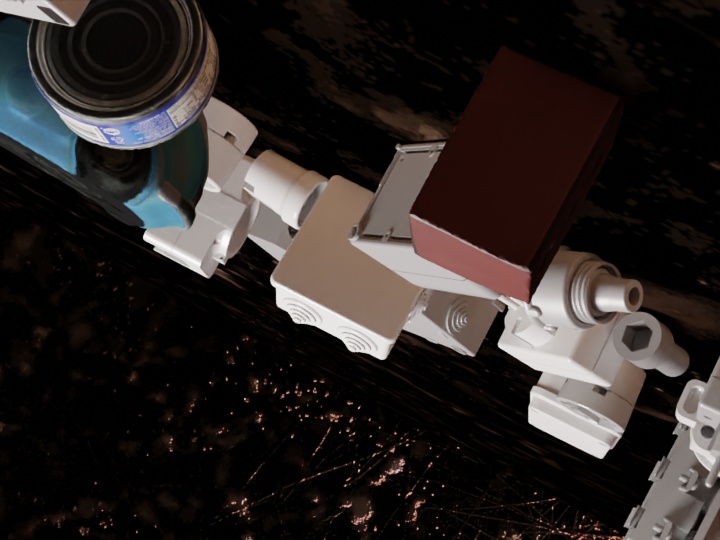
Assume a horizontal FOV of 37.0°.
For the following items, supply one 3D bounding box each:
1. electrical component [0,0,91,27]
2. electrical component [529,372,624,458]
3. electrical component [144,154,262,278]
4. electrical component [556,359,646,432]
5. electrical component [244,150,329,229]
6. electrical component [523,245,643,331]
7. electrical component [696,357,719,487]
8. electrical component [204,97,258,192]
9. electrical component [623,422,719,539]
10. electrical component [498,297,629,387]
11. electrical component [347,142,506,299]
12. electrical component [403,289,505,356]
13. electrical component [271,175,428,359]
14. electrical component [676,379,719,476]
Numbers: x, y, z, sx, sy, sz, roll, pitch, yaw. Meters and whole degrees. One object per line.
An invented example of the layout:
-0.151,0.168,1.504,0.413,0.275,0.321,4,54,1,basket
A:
-0.174,-0.161,0.460,0.109,0.056,0.109,20,168,40,electrical component
0.185,0.112,0.896,0.078,0.057,0.113,26,170,14,electrical component
-0.110,-0.045,0.798,0.056,0.089,0.050,27,170,6,electrical component
0.183,0.088,0.808,0.055,0.047,0.055,27,171,5,electrical component
-0.050,-0.056,0.730,0.046,0.040,0.040,32,172,15,electrical component
0.123,0.012,0.584,0.062,0.048,0.048,6,157,49,electrical component
0.229,0.097,0.632,0.066,0.076,0.047,24,170,22,electrical component
-0.102,-0.083,0.702,0.055,0.047,0.055,27,171,5,electrical component
0.246,0.161,0.789,0.063,0.121,0.078,28,171,15,electrical component
0.119,0.033,0.690,0.076,0.047,0.083,31,170,-23,electrical component
0.044,-0.025,0.554,0.061,0.061,0.096,33,170,-24,electrical component
0.048,0.019,0.818,0.100,0.048,0.100,19,167,44,electrical component
0.000,0.000,0.706,0.100,0.099,0.048,27,158,8,electrical component
0.243,0.103,0.688,0.078,0.058,0.057,24,167,21,electrical component
